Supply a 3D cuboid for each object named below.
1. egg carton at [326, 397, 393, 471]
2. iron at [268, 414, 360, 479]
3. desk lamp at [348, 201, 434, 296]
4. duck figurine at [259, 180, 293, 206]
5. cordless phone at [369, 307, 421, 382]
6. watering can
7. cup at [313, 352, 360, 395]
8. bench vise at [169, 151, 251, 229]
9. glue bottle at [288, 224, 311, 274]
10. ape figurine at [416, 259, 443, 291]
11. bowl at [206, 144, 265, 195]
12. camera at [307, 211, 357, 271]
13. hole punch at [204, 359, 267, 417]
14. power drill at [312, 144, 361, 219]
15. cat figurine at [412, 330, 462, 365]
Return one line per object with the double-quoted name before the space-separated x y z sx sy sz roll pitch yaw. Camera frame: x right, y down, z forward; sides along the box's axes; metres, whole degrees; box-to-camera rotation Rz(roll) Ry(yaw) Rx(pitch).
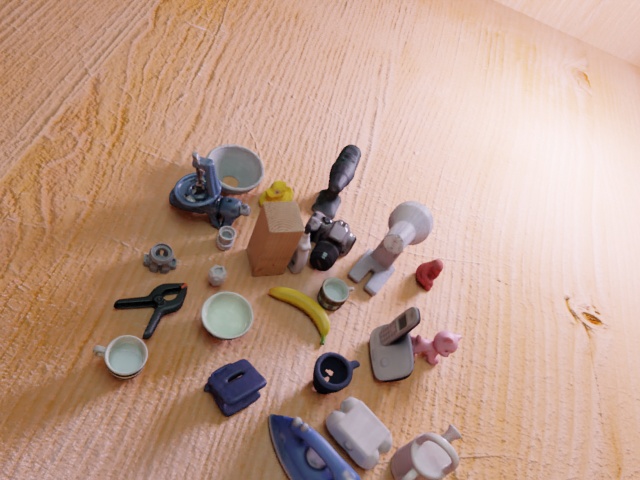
"egg carton" 0.088 0.436 1.294 0.150 0.069 0.107 45 53 13
"iron" -0.010 0.450 1.201 0.119 0.141 0.258 -34 73 -35
"desk lamp" 0.197 0.016 1.541 0.118 0.213 0.204 37 52 7
"duck figurine" -0.117 -0.133 1.608 0.105 0.086 0.077 -25 68 -33
"cordless phone" 0.194 0.253 1.391 0.094 0.185 0.147 5 55 -17
"watering can" 0.240 0.469 1.249 0.101 0.194 0.173 31 51 3
"cup" 0.031 0.317 1.340 0.118 0.095 0.091 -13 62 -28
"bench vise" -0.273 -0.135 1.463 0.208 0.219 0.121 8 54 -16
"glue bottle" -0.051 0.013 1.474 0.037 0.173 0.078 -15 63 -29
"ape figurine" 0.316 0.088 1.614 0.078 0.092 0.076 -16 63 -29
"bowl" -0.243 -0.185 1.603 0.168 0.074 0.167 10 53 -14
"camera" 0.014 0.006 1.551 0.143 0.100 0.137 30 51 2
"hole punch" -0.186 0.317 1.259 0.109 0.091 0.101 -25 68 -33
"power drill" 0.047 -0.156 1.609 0.075 0.208 0.230 25 51 -2
"cat figurine" 0.295 0.264 1.465 0.128 0.117 0.067 13 53 -12
